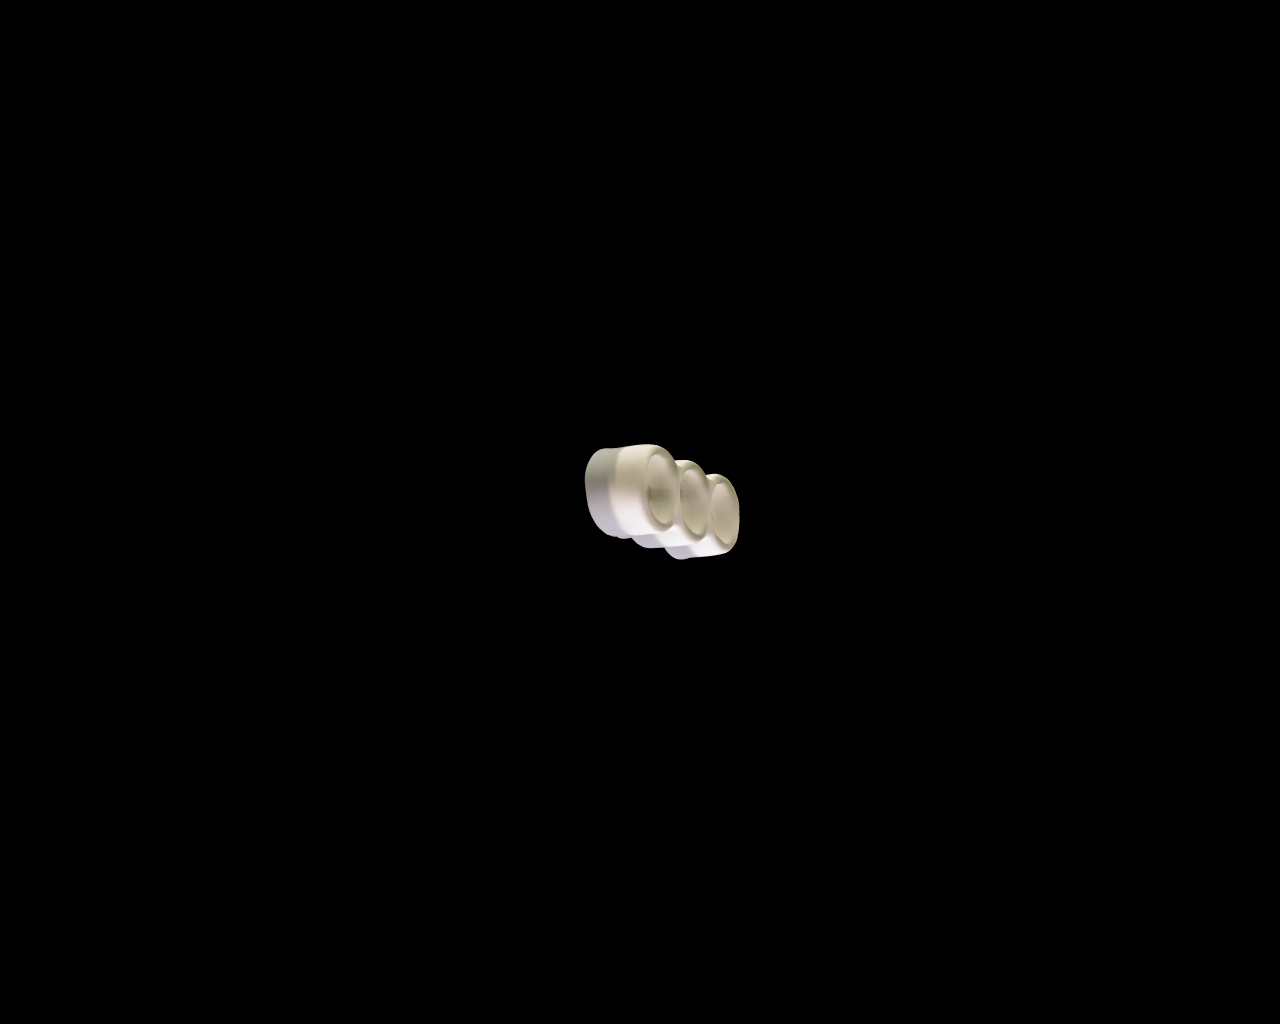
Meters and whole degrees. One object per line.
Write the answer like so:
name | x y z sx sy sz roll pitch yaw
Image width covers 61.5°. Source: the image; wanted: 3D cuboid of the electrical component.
electrical component | 0.001 -0.003 0.650 0.074 0.052 0.138 -6 -13 27
